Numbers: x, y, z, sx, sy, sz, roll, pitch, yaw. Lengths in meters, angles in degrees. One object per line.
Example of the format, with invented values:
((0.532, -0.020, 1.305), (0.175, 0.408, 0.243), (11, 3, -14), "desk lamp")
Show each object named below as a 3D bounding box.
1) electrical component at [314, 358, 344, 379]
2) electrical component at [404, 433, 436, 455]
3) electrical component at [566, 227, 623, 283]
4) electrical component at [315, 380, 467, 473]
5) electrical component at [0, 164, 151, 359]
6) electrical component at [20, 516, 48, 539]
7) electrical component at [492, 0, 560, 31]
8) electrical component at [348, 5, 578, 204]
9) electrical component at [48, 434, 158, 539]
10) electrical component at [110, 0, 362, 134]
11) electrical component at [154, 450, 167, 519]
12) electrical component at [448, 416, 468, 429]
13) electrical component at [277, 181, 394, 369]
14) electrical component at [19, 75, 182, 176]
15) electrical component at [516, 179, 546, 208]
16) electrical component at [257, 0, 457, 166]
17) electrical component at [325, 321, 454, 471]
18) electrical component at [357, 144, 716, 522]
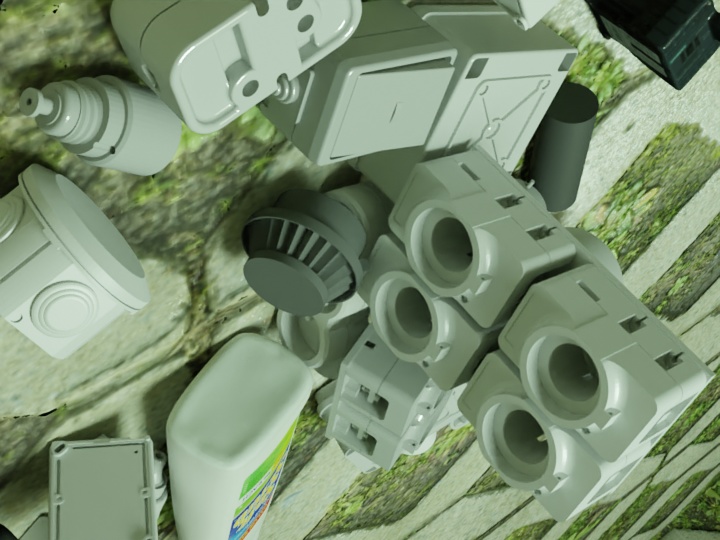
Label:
((-0.007, 0.052, 0.781), (0.048, 0.048, 0.062), (-55, 158, 20), "electrical component")
((0.045, 0.133, 0.970), (0.044, 0.044, 0.065), (-35, 147, -17), "electrical component")
((0.170, 0.013, 0.916), (0.064, 0.099, 0.099), (-28, 149, -41), "electrical component")
((0.029, 0.104, 0.867), (0.113, 0.057, 0.078), (-33, 152, 1), "electrical component")
((-0.137, -0.004, 0.485), (0.051, 0.080, 0.080), (-39, 153, 0), "electrical component")
((-0.209, 0.213, 0.720), (0.089, 0.050, 0.056), (-48, 153, 7), "electrical component")
((0.083, -0.178, 0.560), (0.061, 0.061, 0.096), (-44, 153, -1), "electrical component")
((0.061, -0.100, 0.646), (0.109, 0.056, 0.108), (-14, 140, -45), "electrical component")
((-0.157, 0.147, 0.660), (0.062, 0.096, 0.061), (-2, 139, -13), "electrical component")
((-0.055, -0.113, 0.464), (0.095, 0.059, 0.053), (-37, 152, -14), "electrical component")
((-0.147, 0.149, 0.733), (0.035, 0.035, 0.061), (-7, 132, -50), "electrical component")
((0.089, 0.110, 0.989), (0.055, 0.047, 0.055), (-33, 151, -21), "electrical component")
((0.000, 0.000, 0.706), (0.074, 0.052, 0.138), (-18, 143, -41), "electrical component")
((-0.114, -0.066, 0.471), (0.040, 0.040, 0.078), (-54, 151, 17), "electrical component")
((0.108, -0.035, 0.821), (0.040, 0.040, 0.078), (-17, 156, -42), "electrical component")
((-0.004, -0.096, 0.557), (0.096, 0.061, 0.061), (-19, 144, -40), "electrical component")
((0.055, 0.039, 0.751), (0.186, 0.060, 0.105), (-52, 166, -32), "electrical component")
((0.085, 0.034, 0.598), (0.060, 0.186, 0.105), (-18, 146, -41), "electrical component")
